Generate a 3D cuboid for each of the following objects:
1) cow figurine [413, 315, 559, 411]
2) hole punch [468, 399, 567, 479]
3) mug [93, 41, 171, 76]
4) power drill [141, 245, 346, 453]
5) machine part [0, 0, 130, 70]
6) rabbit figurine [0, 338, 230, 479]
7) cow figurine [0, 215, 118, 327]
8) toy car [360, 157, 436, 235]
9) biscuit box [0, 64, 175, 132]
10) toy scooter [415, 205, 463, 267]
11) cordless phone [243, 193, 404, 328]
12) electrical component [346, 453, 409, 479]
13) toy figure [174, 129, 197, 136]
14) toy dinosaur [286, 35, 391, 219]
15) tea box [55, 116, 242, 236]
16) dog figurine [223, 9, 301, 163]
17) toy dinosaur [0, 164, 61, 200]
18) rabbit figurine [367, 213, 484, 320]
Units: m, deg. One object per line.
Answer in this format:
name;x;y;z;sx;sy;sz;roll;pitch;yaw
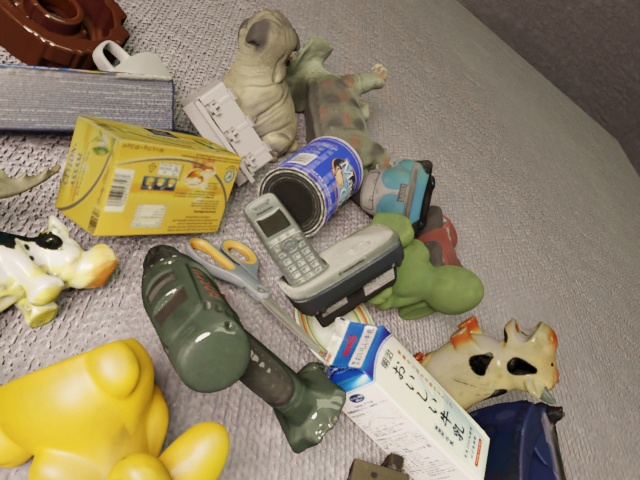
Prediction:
cow figurine;0.207;0.164;0.673;0.127;0.195;0.085;53;27;6
hole punch;0.225;0.259;0.663;0.092;0.142;0.116;18;56;-28
mug;-0.232;-0.197;0.669;0.109;0.081;0.107;45;22;-29
power drill;-0.078;0.094;0.510;0.207;0.086;0.232;51;-8;-22
machine part;-0.333;-0.280;0.669;0.179;0.056;0.179;26;42;-27
rabbit figurine;-0.142;0.162;0.388;0.122;0.162;0.173;-3;76;-60
cow figurine;-0.260;0.025;0.450;0.098;0.068;0.167;47;35;11
toy car;0.113;-0.069;0.804;0.103;0.109;0.161;14;5;14
biscuit box;-0.258;-0.146;0.555;0.202;0.062;0.059;-4;20;-29
toy scooter;0.203;0.031;0.892;0.135;0.075;0.184;55;22;-22
cordless phone;-0.001;-0.003;0.654;0.147;0.088;0.184;-31;61;-10
electrical component;0.061;0.272;0.557;0.078;0.045;0.102;11;39;0
toy figure;-0.194;-0.100;0.622;0.154;0.064;0.057;-23;96;-60
toy dinosaur;0.033;-0.177;0.893;0.192;0.131;0.405;-6;69;-29
tea box;-0.169;-0.061;0.554;0.068;0.098;0.169;29;14;25
dog figurine;-0.063;-0.211;0.758;0.172;0.190;0.121;8;51;-42
toy dinosaur;-0.416;-0.052;0.322;0.471;0.105;0.199;12;48;-33
rabbit figurine;0.132;0.062;0.735;0.170;0.159;0.121;20;70;10
